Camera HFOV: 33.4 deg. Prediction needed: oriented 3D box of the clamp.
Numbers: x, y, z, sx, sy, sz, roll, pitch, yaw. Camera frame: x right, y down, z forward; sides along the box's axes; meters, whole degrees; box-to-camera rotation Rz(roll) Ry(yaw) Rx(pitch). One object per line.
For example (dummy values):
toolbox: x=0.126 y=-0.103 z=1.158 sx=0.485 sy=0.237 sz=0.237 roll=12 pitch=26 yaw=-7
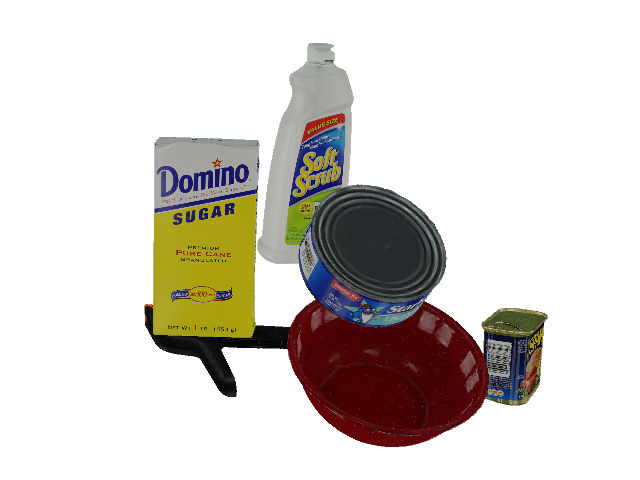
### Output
clamp: x=-0.133 y=0.120 z=1.259 sx=0.210 sy=0.036 sz=0.164 roll=14 pitch=24 yaw=24

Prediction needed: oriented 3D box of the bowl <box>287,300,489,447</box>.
bowl: x=0.049 y=0.110 z=0.848 sx=0.162 sy=0.055 sz=0.162 roll=8 pitch=37 yaw=-7

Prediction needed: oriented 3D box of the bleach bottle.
bleach bottle: x=-0.015 y=-0.101 z=1.236 sx=0.102 sy=0.251 sz=0.068 roll=-4 pitch=20 yaw=-21

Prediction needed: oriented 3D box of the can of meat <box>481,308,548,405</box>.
can of meat: x=0.213 y=0.128 z=1.181 sx=0.058 sy=0.084 sz=0.102 roll=7 pitch=11 yaw=23

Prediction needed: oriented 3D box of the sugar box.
sugar box: x=-0.103 y=-0.003 z=0.961 sx=0.093 sy=0.176 sz=0.048 roll=1 pitch=13 yaw=-2

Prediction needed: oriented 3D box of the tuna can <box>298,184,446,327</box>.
tuna can: x=0.030 y=0.010 z=0.648 sx=0.086 sy=0.086 sz=0.034 roll=0 pitch=-36 yaw=-23
